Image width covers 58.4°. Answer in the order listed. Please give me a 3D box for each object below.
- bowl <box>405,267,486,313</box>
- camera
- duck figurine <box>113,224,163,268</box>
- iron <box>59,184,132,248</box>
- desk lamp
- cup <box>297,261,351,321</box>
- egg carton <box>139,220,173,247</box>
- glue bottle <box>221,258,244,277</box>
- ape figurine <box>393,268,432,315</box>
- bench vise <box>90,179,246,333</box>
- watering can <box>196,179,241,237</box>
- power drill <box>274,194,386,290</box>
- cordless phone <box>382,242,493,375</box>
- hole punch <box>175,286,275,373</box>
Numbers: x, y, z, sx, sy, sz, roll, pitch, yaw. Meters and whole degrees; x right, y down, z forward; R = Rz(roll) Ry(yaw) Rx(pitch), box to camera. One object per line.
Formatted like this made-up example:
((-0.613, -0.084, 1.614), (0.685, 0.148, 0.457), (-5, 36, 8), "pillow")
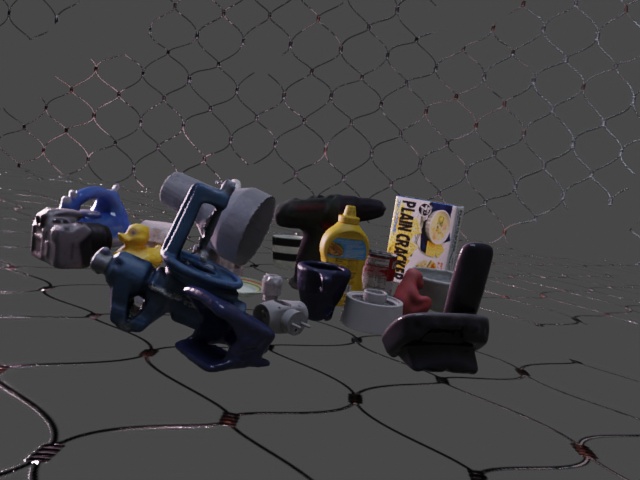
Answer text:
((0.256, 0.110, 1.190), (0.167, 0.075, 0.167), (9, 7, -1), "bowl")
((-0.473, -0.008, 1.116), (0.142, 0.101, 0.137), (16, 10, 43), "camera")
((-0.367, 0.010, 1.165), (0.105, 0.086, 0.077), (3, 10, -40), "duck figurine")
((-0.518, -0.056, 1.272), (0.118, 0.141, 0.259), (10, 7, 11), "iron")
((-0.184, 0.008, 0.902), (0.203, 0.213, 0.118), (10, 8, 12), "desk lamp")
((0.002, 0.091, 0.953), (0.092, 0.095, 0.117), (8, 7, -6), "cup")
((-0.370, -0.002, 1.318), (0.107, 0.069, 0.150), (7, 7, -10), "egg carton")
((-0.181, -0.001, 1.134), (0.078, 0.173, 0.037), (2, 10, -40), "glue bottle")
((0.175, 0.100, 1.097), (0.076, 0.092, 0.077), (6, 8, -22), "ape figurine")
((-0.192, 0.020, 0.771), (0.208, 0.220, 0.121), (5, 8, -28), "bench vise")
((-0.226, -0.052, 1.390), (0.173, 0.194, 0.100), (3, 9, -39), "watering can")
((0.011, 0.004, 1.182), (0.229, 0.208, 0.076), (11, 8, 16), "power drill")
((0.174, 0.089, 0.815), (0.148, 0.185, 0.094), (5, 8, -27), "cordless phone")
((-0.116, 0.105, 0.712), (0.101, 0.091, 0.108), (3, 10, -40), "hole punch")
